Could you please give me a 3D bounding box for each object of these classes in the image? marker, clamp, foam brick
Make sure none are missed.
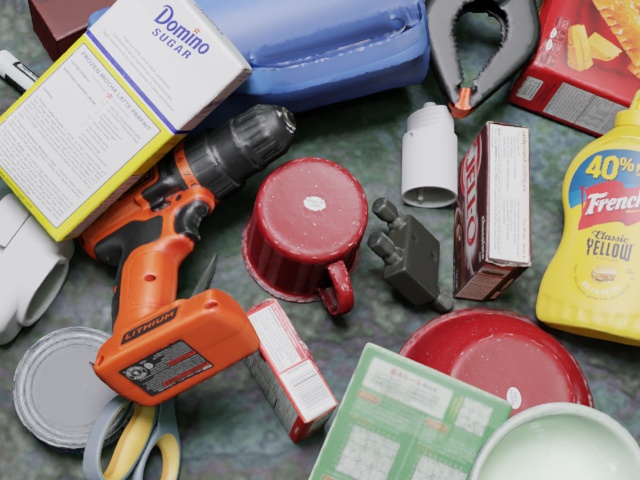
[{"bbox_3d":[-0.206,-0.105,0.832,0.121,0.020,0.020,39,70,8],"label":"marker"},{"bbox_3d":[0.142,-0.196,0.833,0.164,0.036,0.210,7,81,3],"label":"clamp"},{"bbox_3d":[-0.184,-0.179,0.845,0.078,0.051,0.053,-29,74,-17],"label":"foam brick"}]

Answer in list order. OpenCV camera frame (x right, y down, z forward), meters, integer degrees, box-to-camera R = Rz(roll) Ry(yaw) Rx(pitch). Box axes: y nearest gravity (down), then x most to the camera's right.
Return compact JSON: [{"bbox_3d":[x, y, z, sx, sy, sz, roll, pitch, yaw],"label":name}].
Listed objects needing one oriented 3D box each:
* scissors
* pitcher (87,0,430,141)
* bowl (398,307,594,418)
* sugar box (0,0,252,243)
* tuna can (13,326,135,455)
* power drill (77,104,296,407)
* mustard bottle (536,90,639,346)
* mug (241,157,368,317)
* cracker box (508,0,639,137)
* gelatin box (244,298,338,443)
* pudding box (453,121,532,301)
[{"bbox_3d":[-0.102,0.106,0.759,0.016,0.096,0.201,-2,35,30],"label":"scissors"},{"bbox_3d":[-0.044,-0.148,0.805,0.242,0.149,0.145,-18,76,-10],"label":"pitcher"},{"bbox_3d":[0.130,0.119,0.771,0.162,0.055,0.162,2,70,-7],"label":"bowl"},{"bbox_3d":[-0.139,-0.090,0.723,0.176,0.048,0.093,-40,90,8],"label":"sugar box"},{"bbox_3d":[-0.170,0.106,0.749,0.086,0.034,0.086,2,69,-6],"label":"tuna can"},{"bbox_3d":[-0.087,0.006,0.717,0.185,0.057,0.187,-31,40,19],"label":"power drill"},{"bbox_3d":[0.229,-0.021,0.804,0.096,0.058,0.191,10,81,28],"label":"mustard bottle"},{"bbox_3d":[-0.005,0.001,0.783,0.093,0.081,0.117,-19,73,-14],"label":"mug"},{"bbox_3d":[0.283,-0.158,0.884,0.213,0.072,0.164,21,69,0],"label":"cracker box"},{"bbox_3d":[-0.025,0.093,0.752,0.030,0.073,0.089,-27,74,-17],"label":"gelatin box"},{"bbox_3d":[0.128,-0.020,0.804,0.039,0.090,0.113,4,69,-7],"label":"pudding box"}]
